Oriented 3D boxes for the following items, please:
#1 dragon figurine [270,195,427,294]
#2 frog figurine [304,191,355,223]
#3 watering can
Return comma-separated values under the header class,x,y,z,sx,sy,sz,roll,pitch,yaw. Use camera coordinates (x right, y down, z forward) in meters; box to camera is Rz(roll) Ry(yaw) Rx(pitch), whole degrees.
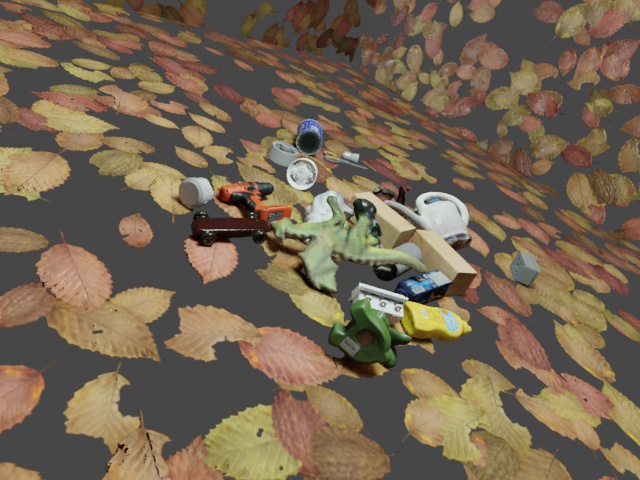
class,x,y,z,sx,sy,sz,roll,pitch,yaw
dragon figurine,0.056,0.040,1.320,0.412,0.247,0.119,32,-31,11
frog figurine,0.005,-0.075,1.492,0.161,0.121,0.137,-18,16,-42
watering can,0.378,-0.059,1.729,0.349,0.228,0.102,-7,-27,-30
